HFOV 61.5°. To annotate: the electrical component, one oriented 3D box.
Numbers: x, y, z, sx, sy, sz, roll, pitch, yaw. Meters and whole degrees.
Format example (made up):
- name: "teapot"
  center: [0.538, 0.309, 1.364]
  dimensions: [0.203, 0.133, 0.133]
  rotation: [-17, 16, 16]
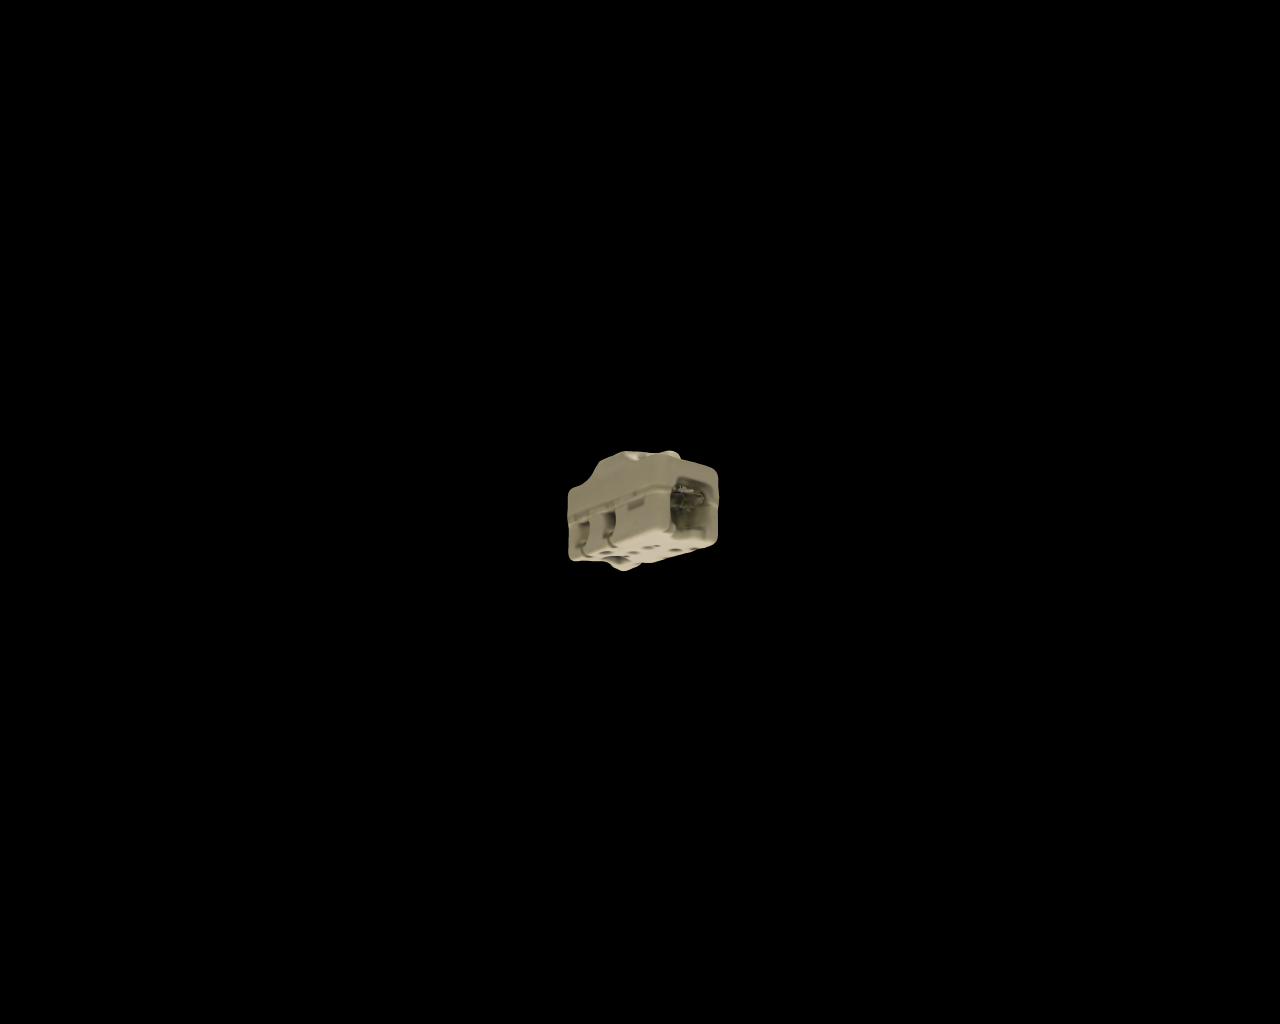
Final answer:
- name: "electrical component"
  center: [0.001, -0.003, 0.650]
  dimensions: [0.050, 0.056, 0.089]
  rotation: [14, -22, -38]
